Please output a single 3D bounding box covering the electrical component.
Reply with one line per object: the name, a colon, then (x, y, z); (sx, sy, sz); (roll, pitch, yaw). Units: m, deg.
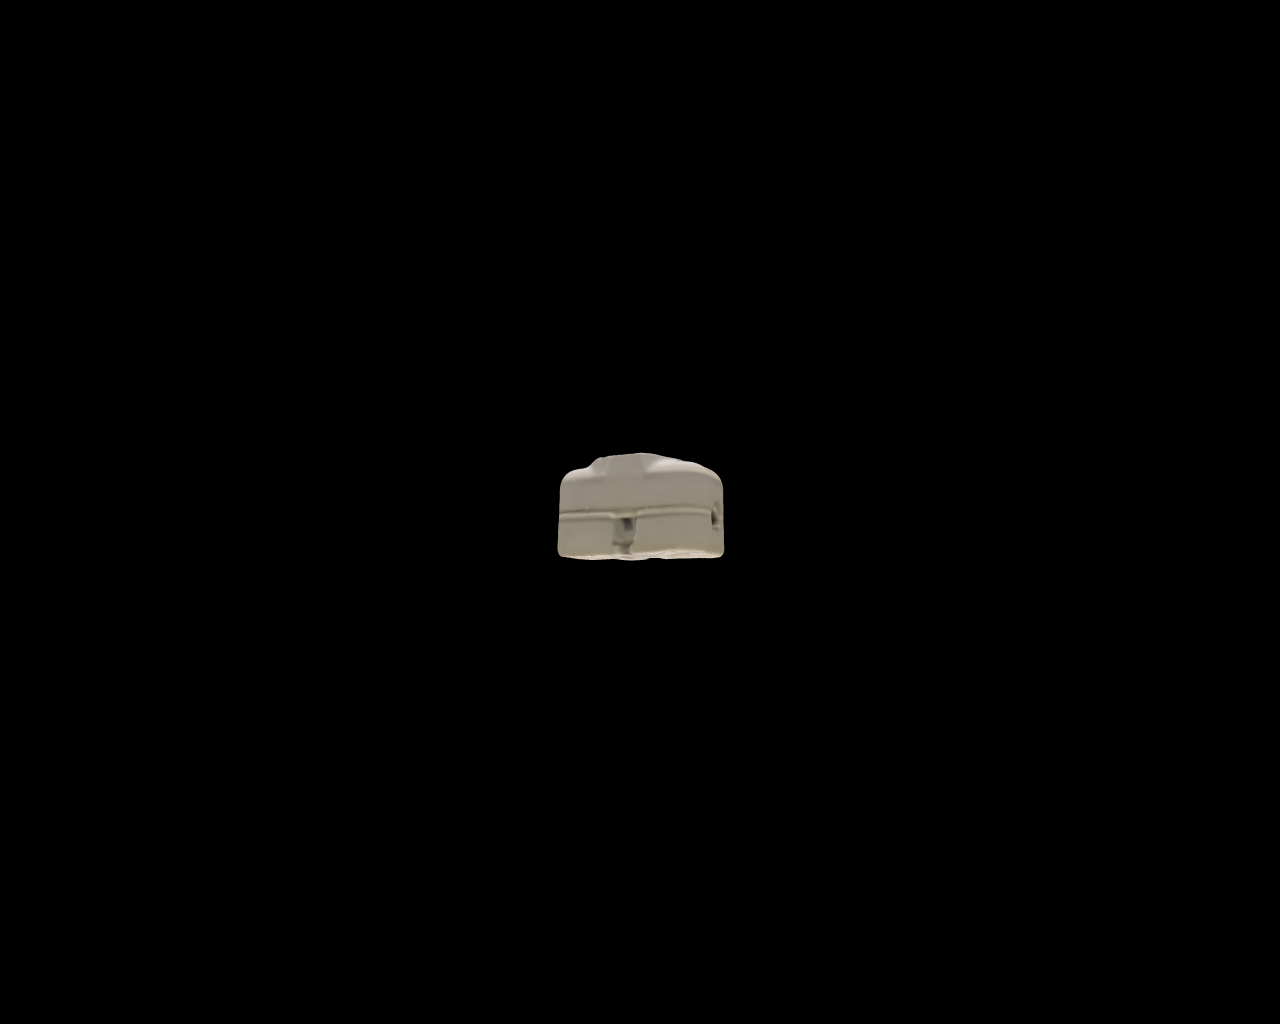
electrical component: (0.001, -0.003, 0.650); (0.095, 0.059, 0.054); (-3, -7, 22)
